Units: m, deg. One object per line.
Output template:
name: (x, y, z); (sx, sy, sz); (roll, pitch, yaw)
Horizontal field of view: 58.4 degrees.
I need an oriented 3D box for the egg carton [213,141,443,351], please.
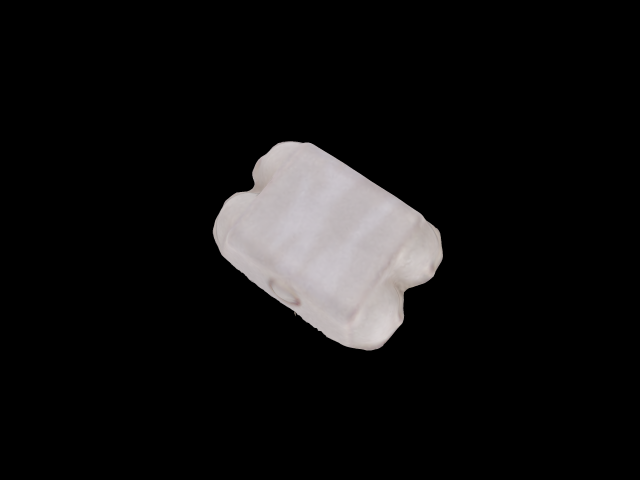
egg carton: (0.004, 0.001, 0.400); (0.150, 0.069, 0.107); (33, 74, 11)
